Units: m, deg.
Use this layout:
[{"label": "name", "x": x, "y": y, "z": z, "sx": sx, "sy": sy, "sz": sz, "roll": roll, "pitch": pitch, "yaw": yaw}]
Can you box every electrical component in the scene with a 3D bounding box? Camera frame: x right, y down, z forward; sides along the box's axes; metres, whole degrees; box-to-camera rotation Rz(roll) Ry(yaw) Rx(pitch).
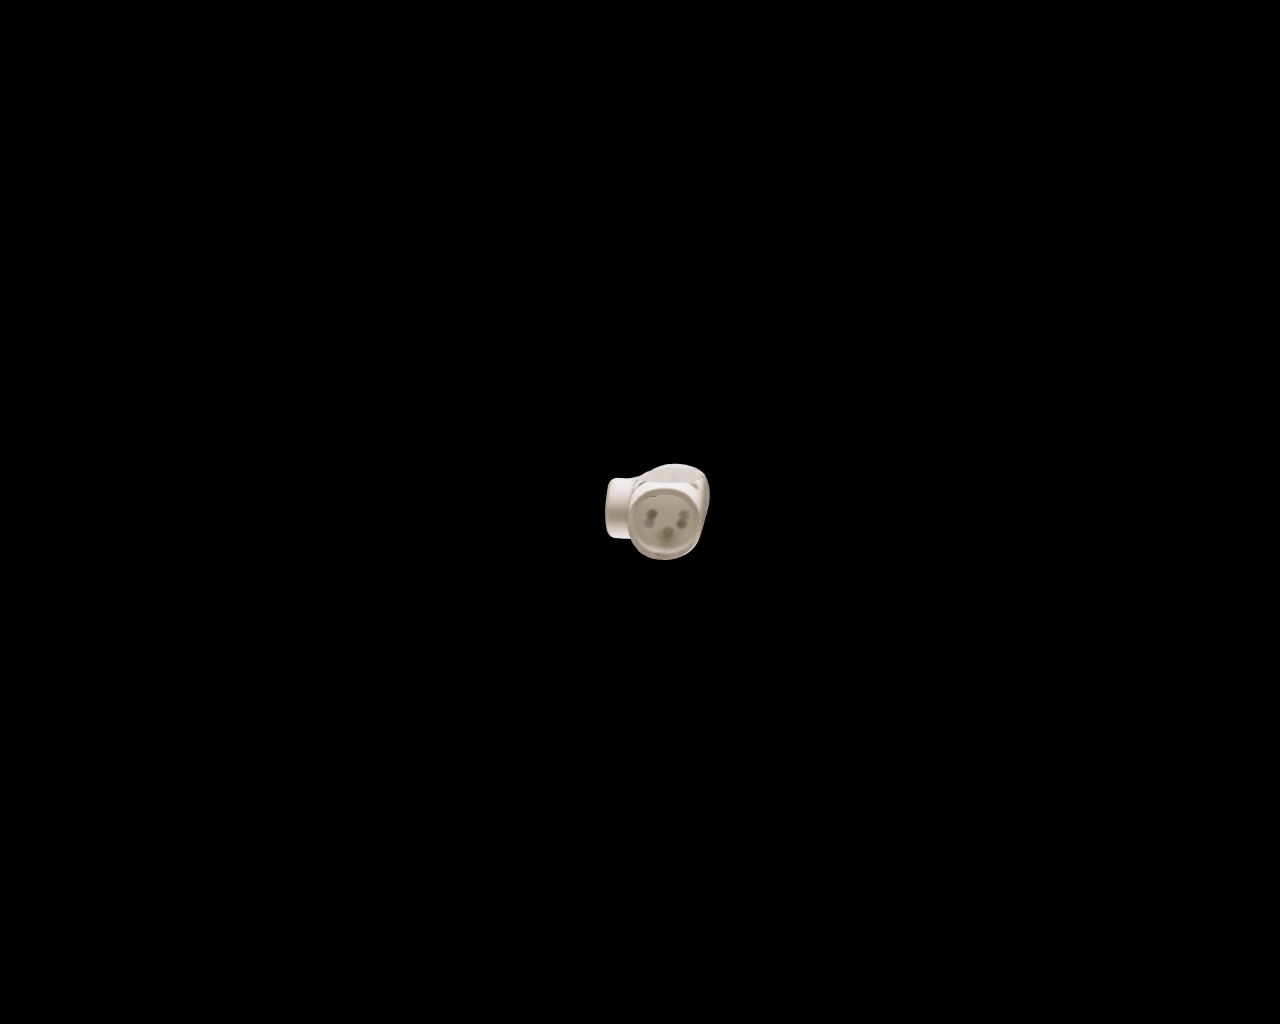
[{"label": "electrical component", "x": 0.001, "y": -0.003, "z": 0.650, "sx": 0.079, "sy": 0.044, "sz": 0.077, "roll": 2, "pitch": 14, "yaw": 7}]
